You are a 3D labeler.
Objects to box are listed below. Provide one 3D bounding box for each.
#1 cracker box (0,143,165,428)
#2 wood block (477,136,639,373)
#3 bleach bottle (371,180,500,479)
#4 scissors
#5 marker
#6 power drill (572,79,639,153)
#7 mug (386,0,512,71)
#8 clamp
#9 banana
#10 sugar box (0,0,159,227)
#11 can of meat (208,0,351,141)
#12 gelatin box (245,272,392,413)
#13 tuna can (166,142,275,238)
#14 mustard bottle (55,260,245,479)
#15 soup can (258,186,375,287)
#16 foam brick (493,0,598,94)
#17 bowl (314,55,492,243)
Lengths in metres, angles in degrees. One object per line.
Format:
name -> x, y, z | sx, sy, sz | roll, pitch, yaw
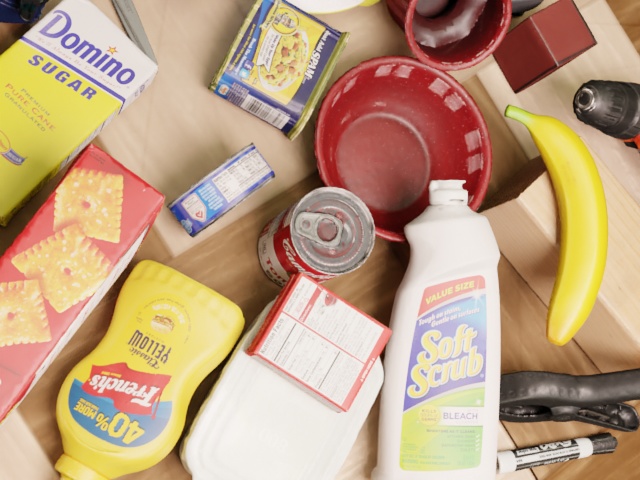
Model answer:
cracker box -> -0.205, 0.050, 0.745 | 0.072, 0.164, 0.213 | 37, 71, -6
wood block -> 0.245, 0.022, 0.936 | 0.090, 0.091, 0.206 | -42, 94, -20
bleach bottle -> 0.093, 0.078, 0.855 | 0.102, 0.068, 0.251 | 0, 92, -1
scissors -> -0.166, -0.242, 0.890 | 0.096, 0.016, 0.202 | -40, 94, -20
marker -> 0.206, 0.185, 0.931 | 0.121, 0.020, 0.020 | -6, 82, -19
power drill -> 0.310, -0.058, 0.932 | 0.184, 0.057, 0.188 | 2, 56, -45
mug -> 0.115, -0.207, 0.907 | 0.117, 0.081, 0.093 | -25, 124, 0
clamp -> 0.211, 0.139, 0.911 | 0.171, 0.120, 0.039 | 0, 57, 7
banana -> 0.199, -0.017, 0.862 | 0.069, 0.037, 0.198 | -10, 83, 2
sugar box -> -0.219, -0.104, 0.832 | 0.093, 0.048, 0.176 | 43, 72, -6
can of meat -> -0.035, -0.148, 0.894 | 0.084, 0.057, 0.102 | 28, 73, -10
gelatin box -> -0.001, 0.078, 0.812 | 0.089, 0.030, 0.073 | 33, 73, -10
tuna can -> -0.077, -0.039, 0.845 | 0.086, 0.086, 0.034 | -38, 95, -20
mustard bottle -> -0.143, 0.116, 0.807 | 0.096, 0.058, 0.191 | 27, 74, 9
soup can -> -0.006, 0.001, 0.851 | 0.068, 0.102, 0.068 | 3, 79, -18
foam brick -> 0.201, -0.176, 0.965 | 0.053, 0.078, 0.051 | -31, 90, -22
bowl -> 0.064, -0.072, 0.912 | 0.162, 0.055, 0.162 | 3, 79, -18
